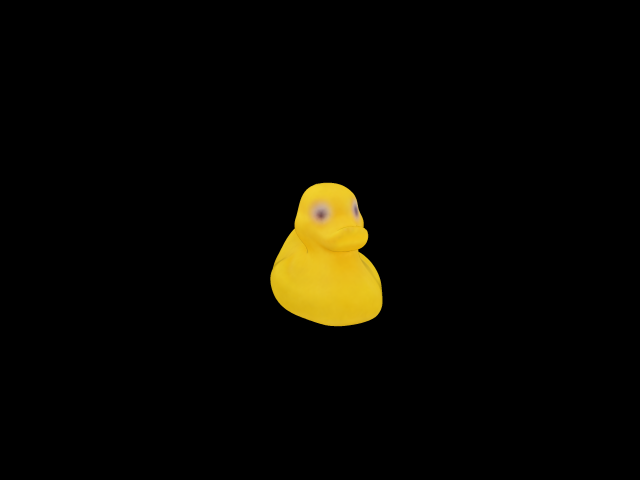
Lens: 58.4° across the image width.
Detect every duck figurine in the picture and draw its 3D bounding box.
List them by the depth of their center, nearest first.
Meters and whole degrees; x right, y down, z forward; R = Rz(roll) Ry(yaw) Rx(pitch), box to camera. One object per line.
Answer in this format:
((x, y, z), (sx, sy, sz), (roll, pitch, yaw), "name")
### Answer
((0.004, 0.001, 0.400), (0.078, 0.086, 0.104), (-8, 20, -22), "duck figurine")
